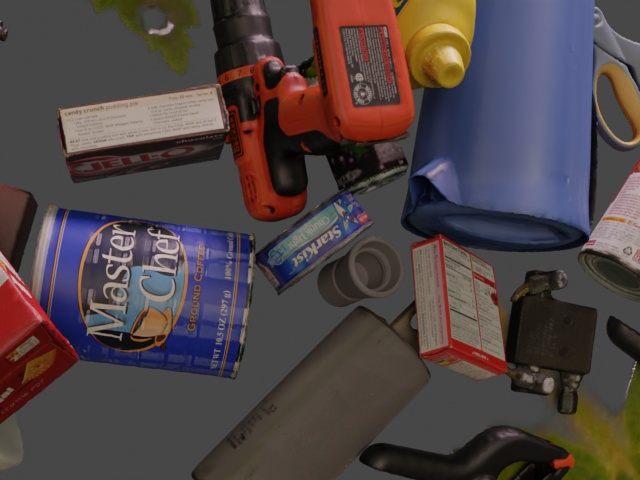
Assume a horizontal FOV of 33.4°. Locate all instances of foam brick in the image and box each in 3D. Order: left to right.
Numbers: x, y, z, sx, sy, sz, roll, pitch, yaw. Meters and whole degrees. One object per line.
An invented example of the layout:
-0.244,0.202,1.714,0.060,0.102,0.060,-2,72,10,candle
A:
-0.233,0.000,0.740,0.051,0.053,0.078,15,80,-8,foam brick

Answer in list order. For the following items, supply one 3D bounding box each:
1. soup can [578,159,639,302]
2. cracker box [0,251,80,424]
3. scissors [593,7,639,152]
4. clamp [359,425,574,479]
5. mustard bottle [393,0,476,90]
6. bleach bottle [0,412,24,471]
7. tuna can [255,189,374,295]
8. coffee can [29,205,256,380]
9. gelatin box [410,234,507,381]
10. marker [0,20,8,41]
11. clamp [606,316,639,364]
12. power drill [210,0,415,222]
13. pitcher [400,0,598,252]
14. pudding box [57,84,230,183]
0.251,-0.011,0.811,0.068,0.068,0.102,36,79,-4,soup can
-0.272,0.041,0.646,0.164,0.072,0.214,-39,62,-9,cracker box
0.236,-0.172,0.853,0.096,0.016,0.202,-12,86,-11,scissors
0.103,0.173,0.766,0.171,0.039,0.120,-25,117,-21,clamp
0.060,-0.158,0.731,0.058,0.192,0.096,21,119,-29,mustard bottle
-0.330,0.152,0.693,0.250,0.102,0.068,-17,76,-4,bleach bottle
-0.005,0.001,0.759,0.086,0.086,0.034,-37,89,-11,tuna can
-0.121,0.036,0.728,0.140,0.103,0.103,8,82,-9,coffee can
0.098,0.049,0.765,0.073,0.030,0.089,26,51,-44,gelatin box
-0.284,-0.167,0.767,0.121,0.020,0.020,18,81,-7,marker
0.316,0.126,0.816,0.164,0.036,0.210,-12,94,5,clamp
-0.015,-0.114,0.722,0.057,0.188,0.184,-11,87,-27,power drill
0.145,-0.114,0.785,0.145,0.149,0.243,7,79,6,pitcher
-0.124,-0.073,0.746,0.113,0.090,0.039,-12,85,-11,pudding box
